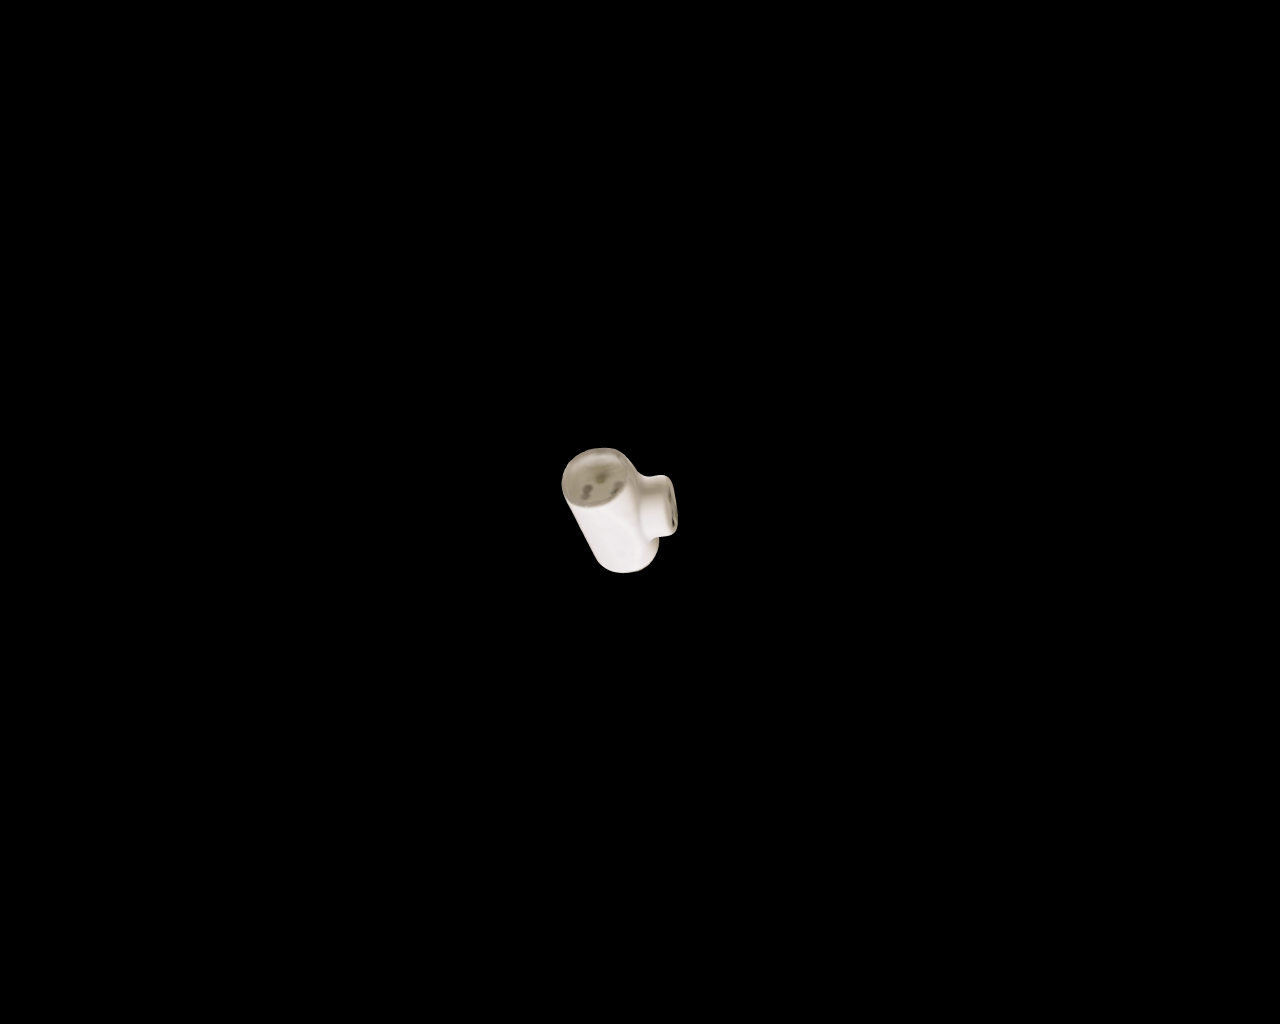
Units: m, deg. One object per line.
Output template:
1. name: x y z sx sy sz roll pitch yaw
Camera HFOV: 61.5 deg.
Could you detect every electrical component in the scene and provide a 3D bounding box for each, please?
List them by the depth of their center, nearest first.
1. electrical component: 0.001 -0.003 0.650 0.079 0.044 0.077 -8 -35 11
